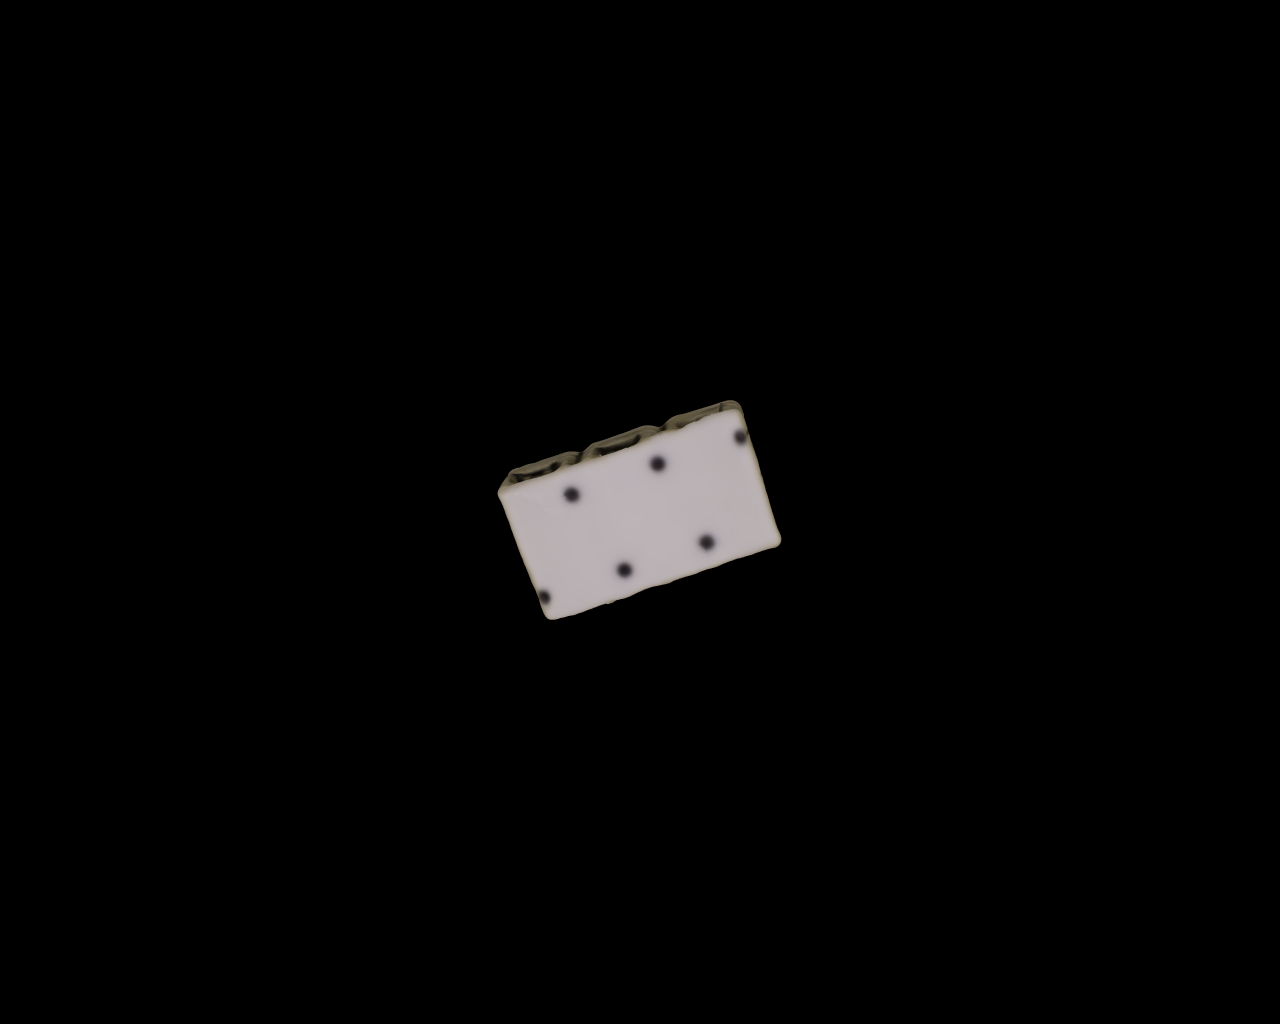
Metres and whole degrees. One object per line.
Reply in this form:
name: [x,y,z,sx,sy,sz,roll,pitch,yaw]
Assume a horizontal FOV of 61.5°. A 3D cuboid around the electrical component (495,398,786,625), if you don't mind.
electrical component: [0.001,-0.003,0.650,0.150,0.089,0.062,-18,11,4]
